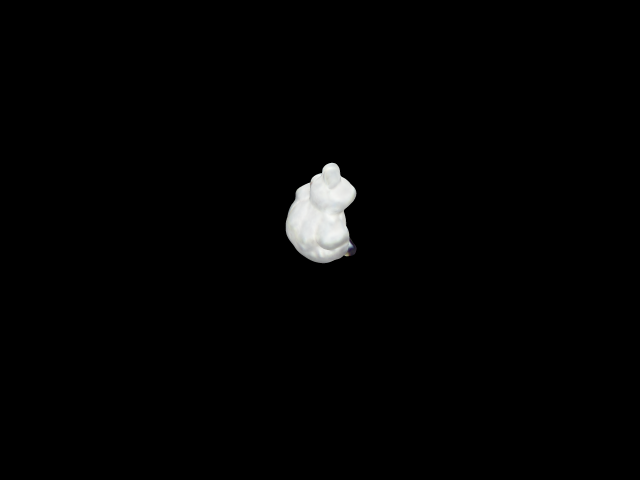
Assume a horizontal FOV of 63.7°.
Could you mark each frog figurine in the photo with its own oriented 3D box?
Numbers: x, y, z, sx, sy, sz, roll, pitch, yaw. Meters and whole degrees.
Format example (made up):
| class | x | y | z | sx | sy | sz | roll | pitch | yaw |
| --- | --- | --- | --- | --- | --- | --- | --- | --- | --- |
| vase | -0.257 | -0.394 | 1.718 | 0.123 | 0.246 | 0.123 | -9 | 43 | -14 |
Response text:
| class | x | y | z | sx | sy | sz | roll | pitch | yaw |
| --- | --- | --- | --- | --- | --- | --- | --- | --- | --- |
| frog figurine | 0.003 | -0.043 | 0.850 | 0.123 | 0.140 | 0.156 | -14 | -31 | -8 |
